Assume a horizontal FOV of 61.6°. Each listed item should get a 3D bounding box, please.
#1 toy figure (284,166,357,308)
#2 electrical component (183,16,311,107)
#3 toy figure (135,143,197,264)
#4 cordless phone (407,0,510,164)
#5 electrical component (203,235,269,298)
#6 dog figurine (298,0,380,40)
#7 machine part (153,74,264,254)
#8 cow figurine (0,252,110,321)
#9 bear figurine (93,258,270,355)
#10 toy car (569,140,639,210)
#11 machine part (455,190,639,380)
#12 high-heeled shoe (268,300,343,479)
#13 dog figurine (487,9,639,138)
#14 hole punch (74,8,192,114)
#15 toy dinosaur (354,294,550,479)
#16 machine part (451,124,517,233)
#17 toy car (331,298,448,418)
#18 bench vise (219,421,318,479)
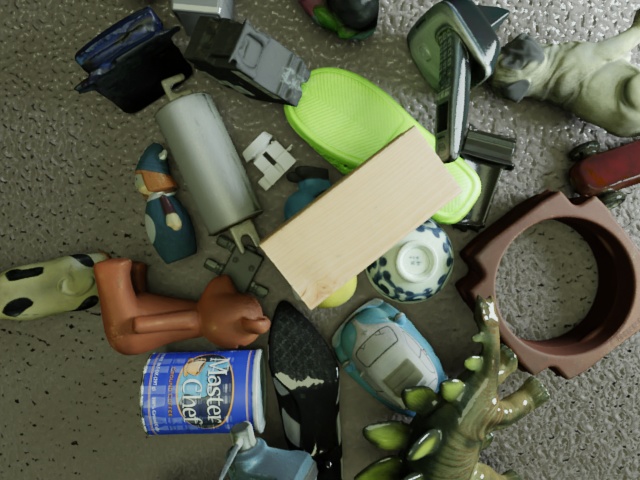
[{"bbox_3d":[0.000,-0.002,0.687,0.089,0.082,0.180,-3,89,2],"label":"toy figure"},{"bbox_3d":[-0.094,-0.217,0.653,0.134,0.114,0.058,25,90,42],"label":"electrical component"},{"bbox_3d":[-0.201,-0.048,0.688,0.064,0.058,0.154,-18,91,37],"label":"toy figure"},{"bbox_3d":[0.153,-0.179,0.648,0.089,0.146,0.184,6,91,-10],"label":"cordless phone"},{"bbox_3d":[-0.104,0.037,0.716,0.094,0.021,0.063,29,91,-1],"label":"electrical component"},{"bbox_3d":[-0.037,-0.342,0.666,0.219,0.108,0.191,-1,95,4],"label":"dog figurine"},{"bbox_3d":[-0.141,-0.095,0.684,0.079,0.079,0.243,-25,93,1],"label":"machine part"},{"bbox_3d":[-0.366,0.067,0.664,0.195,0.127,0.085,-11,89,-2],"label":"cow figurine"},{"bbox_3d":[-0.164,0.078,0.670,0.196,0.120,0.132,-9,85,-3],"label":"bear figurine"},{"bbox_3d":[0.424,-0.104,0.698,0.202,0.053,0.089,-19,71,-1],"label":"toy car"},{"bbox_3d":[0.295,0.054,0.687,0.201,0.087,0.201,-38,92,-1],"label":"machine part"},{"bbox_3d":[-0.021,0.214,0.715,0.086,0.145,0.249,-8,62,-13],"label":"high-heeled shoe"},{"bbox_3d":[0.314,-0.179,0.662,0.191,0.121,0.172,-14,62,5],"label":"dog figurine"},{"bbox_3d":[-0.236,-0.234,0.665,0.142,0.115,0.092,-30,84,0],"label":"hole punch"},{"bbox_3d":[0.145,0.277,0.655,0.198,0.105,0.470,-4,114,-20],"label":"toy dinosaur"},{"bbox_3d":[0.210,-0.076,0.706,0.084,0.039,0.138,17,90,-6],"label":"machine part"},{"bbox_3d":[0.092,0.159,0.681,0.109,0.103,0.161,-41,90,2],"label":"toy car"},{"bbox_3d":[-0.117,0.324,0.635,0.241,0.129,0.223,-11,110,20],"label":"bench vise"}]
